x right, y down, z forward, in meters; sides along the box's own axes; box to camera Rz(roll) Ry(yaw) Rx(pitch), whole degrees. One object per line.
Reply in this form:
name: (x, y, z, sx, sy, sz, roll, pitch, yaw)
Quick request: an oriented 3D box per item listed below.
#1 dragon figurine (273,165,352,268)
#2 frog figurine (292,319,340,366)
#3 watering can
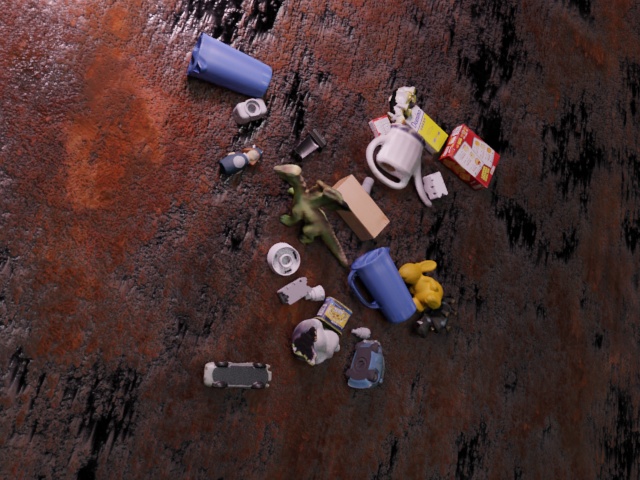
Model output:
dragon figurine: (0.005, -0.080, 1.587, 0.408, 0.240, 0.124, 43, 61, -11)
frog figurine: (-0.011, 0.310, 1.589, 0.159, 0.122, 0.138, 2, 73, -62)
watering can: (0.312, -0.276, 1.850, 0.344, 0.104, 0.226, 30, 81, -28)
